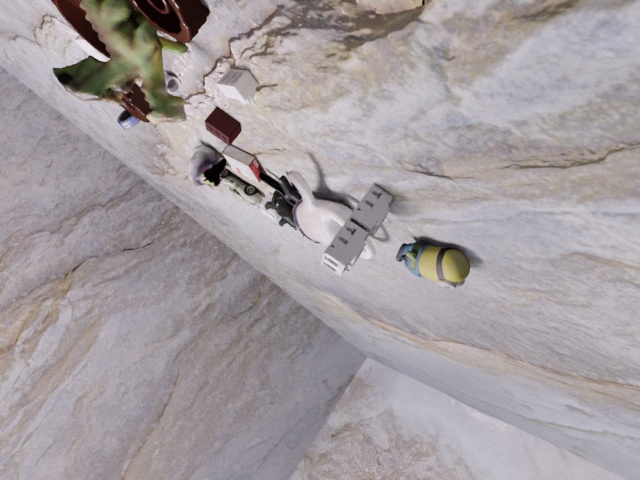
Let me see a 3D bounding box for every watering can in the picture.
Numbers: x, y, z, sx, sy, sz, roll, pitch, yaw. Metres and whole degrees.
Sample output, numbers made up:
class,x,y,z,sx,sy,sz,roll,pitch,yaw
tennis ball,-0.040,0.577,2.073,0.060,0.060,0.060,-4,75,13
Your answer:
class,x,y,z,sx,sy,sz,roll,pitch,yaw
watering can,0.004,-0.066,1.310,0.343,0.105,0.225,43,165,-28

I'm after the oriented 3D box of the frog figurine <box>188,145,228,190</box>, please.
class,x,y,z,sx,sy,sz,roll,pitch,yaw
frog figurine,-0.384,-0.244,1.659,0.161,0.124,0.134,36,135,37

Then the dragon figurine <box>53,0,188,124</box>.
class,x,y,z,sx,sy,sz,roll,pitch,yaw
dragon figurine,-0.414,-0.383,1.003,0.407,0.245,0.122,38,169,-15
